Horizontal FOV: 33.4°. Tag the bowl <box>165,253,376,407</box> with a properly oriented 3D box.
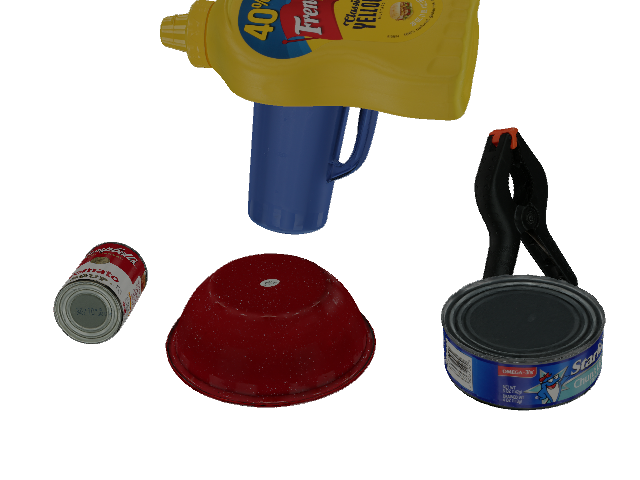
[{"bbox_3d":[-0.038,0.055,0.809,0.162,0.055,0.162,0,29,0],"label":"bowl"}]

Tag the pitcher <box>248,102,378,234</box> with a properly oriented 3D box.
[{"bbox_3d":[-0.020,-0.133,1.387,0.144,0.243,0.149,0,24,-18],"label":"pitcher"}]

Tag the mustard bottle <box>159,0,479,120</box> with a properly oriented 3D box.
[{"bbox_3d":[-0.004,-0.120,0.642,0.192,0.096,0.058,6,-40,12],"label":"mustard bottle"}]

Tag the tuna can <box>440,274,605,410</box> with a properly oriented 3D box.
[{"bbox_3d":[0.108,0.054,0.574,0.086,0.034,0.086,-5,28,2],"label":"tuna can"}]

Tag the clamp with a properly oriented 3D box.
[{"bbox_3d":[0.169,-0.011,0.948,0.120,0.171,0.039,-26,11,-40],"label":"clamp"}]

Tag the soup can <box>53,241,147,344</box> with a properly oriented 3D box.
[{"bbox_3d":[-0.213,0.050,1.037,0.068,0.068,0.102,0,20,5],"label":"soup can"}]
